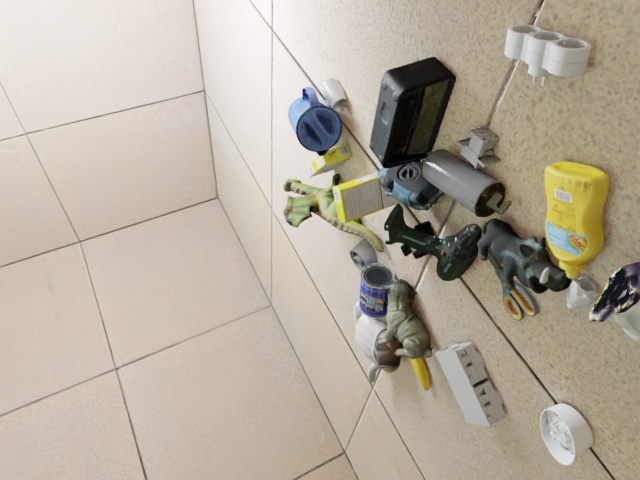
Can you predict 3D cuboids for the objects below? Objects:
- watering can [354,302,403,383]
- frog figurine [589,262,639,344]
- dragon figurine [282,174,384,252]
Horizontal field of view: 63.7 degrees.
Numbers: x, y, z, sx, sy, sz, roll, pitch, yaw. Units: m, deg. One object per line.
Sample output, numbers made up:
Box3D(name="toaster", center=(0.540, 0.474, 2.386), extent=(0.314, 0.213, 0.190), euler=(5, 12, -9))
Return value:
Box3D(name="watering can", center=(0.192, 0.370, 1.726), extent=(0.226, 0.104, 0.343), euler=(28, 134, 62))
Box3D(name="frog figurine", center=(0.480, 0.107, 0.713), extent=(0.160, 0.125, 0.134), euler=(29, 141, 7))
Box3D(name="dragon figurine", center=(0.005, -0.081, 1.604), extent=(0.119, 0.244, 0.418), euler=(95, 151, -42))
